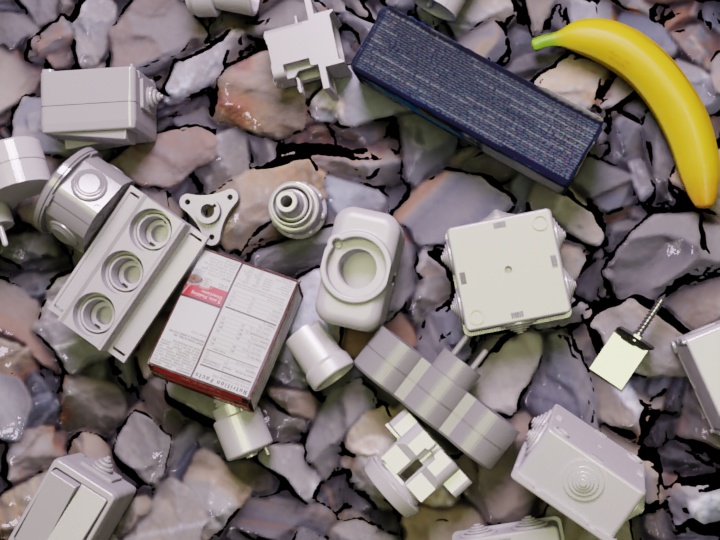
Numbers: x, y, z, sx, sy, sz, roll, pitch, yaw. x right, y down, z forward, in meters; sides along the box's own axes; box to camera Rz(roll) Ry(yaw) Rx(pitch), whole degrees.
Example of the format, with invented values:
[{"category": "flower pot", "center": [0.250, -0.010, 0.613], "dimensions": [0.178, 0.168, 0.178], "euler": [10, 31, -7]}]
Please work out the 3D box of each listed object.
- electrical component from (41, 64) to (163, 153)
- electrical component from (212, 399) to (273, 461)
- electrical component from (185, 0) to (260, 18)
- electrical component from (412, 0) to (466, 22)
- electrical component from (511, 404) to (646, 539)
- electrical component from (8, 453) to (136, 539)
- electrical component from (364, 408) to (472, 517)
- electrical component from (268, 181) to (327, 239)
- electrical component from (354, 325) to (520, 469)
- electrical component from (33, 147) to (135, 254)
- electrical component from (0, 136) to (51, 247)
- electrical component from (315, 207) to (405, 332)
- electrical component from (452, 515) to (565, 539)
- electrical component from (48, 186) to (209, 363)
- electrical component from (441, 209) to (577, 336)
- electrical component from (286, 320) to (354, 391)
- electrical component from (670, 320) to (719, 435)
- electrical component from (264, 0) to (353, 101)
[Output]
[{"category": "electrical component", "center": [-0.212, -0.133, 0.903], "dimensions": [0.096, 0.062, 0.061], "euler": [-2, 85, 7]}, {"category": "electrical component", "center": [-0.101, 0.119, 0.879], "dimensions": [0.040, 0.040, 0.078], "euler": [-24, 83, 5]}, {"category": "electrical component", "center": [-0.116, -0.236, 0.909], "dimensions": [0.055, 0.045, 0.045], "euler": [0, 85, 8]}, {"category": "electrical component", "center": [0.079, -0.251, 0.886], "dimensions": [0.043, 0.043, 0.081], "euler": [28, 89, 8]}, {"category": "electrical component", "center": [0.168, 0.151, 0.814], "dimensions": [0.100, 0.100, 0.048], "euler": [34, 103, 9]}, {"category": "electrical component", "center": [-0.233, 0.195, 0.879], "dimensions": [0.062, 0.061, 0.096], "euler": [30, 89, 8]}, {"category": "electrical component", "center": [0.041, 0.157, 0.850], "dimensions": [0.057, 0.058, 0.078], "euler": [-42, 82, -1]}, {"category": "electrical component", "center": [-0.054, -0.052, 0.876], "dimensions": [0.048, 0.062, 0.048], "euler": [-1, 85, 7]}, {"category": "electrical component", "center": [0.071, 0.087, 0.854], "dimensions": [0.138, 0.052, 0.073], "euler": [38, 91, 9]}, {"category": "electrical component", "center": [-0.228, -0.057, 0.891], "dimensions": [0.051, 0.080, 0.080], "euler": [34, 90, 3]}, {"category": "electrical component", "center": [-0.312, -0.051, 0.896], "dimensions": [0.138, 0.052, 0.073], "euler": [-23, 82, 28]}, {"category": "electrical component", "center": [0.000, 0.000, 0.867], "dimensions": [0.054, 0.059, 0.095], "euler": [13, 87, 8]}, {"category": "electrical component", "center": [0.120, 0.244, 0.836], "dimensions": [0.100, 0.048, 0.099], "euler": [-11, 82, 9]}, {"category": "electrical component", "center": [-0.187, 0.004, 0.888], "dimensions": [0.079, 0.063, 0.121], "euler": [34, 90, 8]}, {"category": "electrical component", "center": [0.118, 0.002, 0.857], "dimensions": [0.100, 0.048, 0.099], "euler": [-11, 84, 6]}, {"category": "electrical component", "center": [-0.034, 0.069, 0.876], "dimensions": [0.040, 0.040, 0.046], "euler": [-37, 77, 3]}, {"category": "electrical component", "center": [0.289, 0.085, 0.822], "dimensions": [0.061, 0.062, 0.096], "euler": [-23, 83, 5]}, {"category": "electrical component", "center": [-0.044, -0.182, 0.897], "dimensions": [0.064, 0.042, 0.081], "euler": [-13, 83, 7]}]
